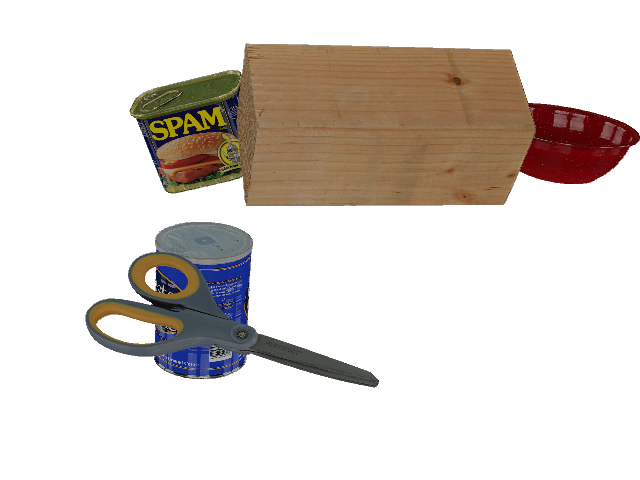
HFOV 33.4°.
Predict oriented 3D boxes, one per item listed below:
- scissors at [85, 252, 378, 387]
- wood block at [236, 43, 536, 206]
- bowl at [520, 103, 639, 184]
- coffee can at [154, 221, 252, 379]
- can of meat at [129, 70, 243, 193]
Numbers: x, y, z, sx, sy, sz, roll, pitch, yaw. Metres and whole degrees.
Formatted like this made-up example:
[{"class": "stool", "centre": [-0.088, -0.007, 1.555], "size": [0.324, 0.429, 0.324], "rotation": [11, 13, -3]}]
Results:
[{"class": "scissors", "centre": [-0.058, 0.052, 0.731], "size": [0.202, 0.096, 0.016], "rotation": [5, -42, 3]}, {"class": "wood block", "centre": [0.045, -0.087, 0.813], "size": [0.206, 0.091, 0.090], "rotation": [-1, -37, -11]}, {"class": "bowl", "centre": [0.258, -0.102, 1.154], "size": [0.162, 0.055, 0.162], "rotation": [6, 22, -3]}, {"class": "coffee can", "centre": [-0.127, 0.063, 1.147], "size": [0.103, 0.140, 0.103], "rotation": [4, 22, -2]}, {"class": "can of meat", "centre": [-0.109, -0.097, 0.962], "size": [0.102, 0.084, 0.057], "rotation": [-12, 30, 10]}]
